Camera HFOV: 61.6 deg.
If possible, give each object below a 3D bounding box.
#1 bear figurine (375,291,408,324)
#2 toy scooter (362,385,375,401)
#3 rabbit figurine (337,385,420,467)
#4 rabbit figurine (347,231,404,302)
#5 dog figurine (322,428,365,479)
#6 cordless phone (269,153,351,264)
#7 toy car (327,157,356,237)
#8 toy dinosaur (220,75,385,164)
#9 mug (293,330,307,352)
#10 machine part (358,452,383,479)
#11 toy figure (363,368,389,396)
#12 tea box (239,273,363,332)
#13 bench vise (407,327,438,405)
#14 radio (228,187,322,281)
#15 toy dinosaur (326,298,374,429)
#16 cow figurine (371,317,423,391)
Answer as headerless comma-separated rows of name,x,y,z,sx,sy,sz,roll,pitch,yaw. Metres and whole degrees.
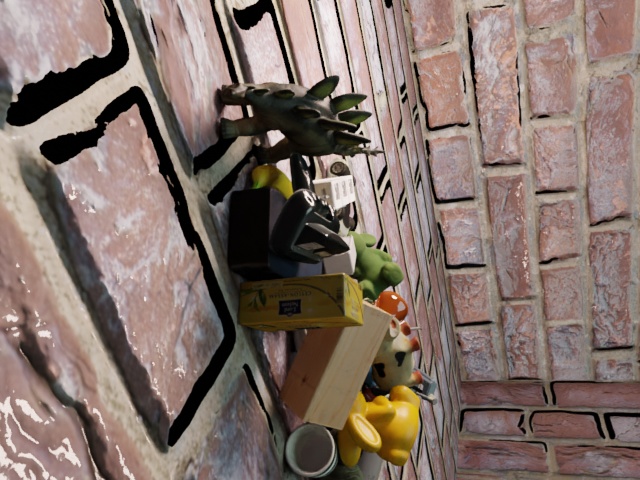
bear figurine,0.145,0.227,1.388,0.196,0.120,0.132,-52,-177,-28
toy scooter,0.104,0.393,1.254,0.135,0.075,0.183,-67,148,-58
rabbit figurine,0.079,0.323,0.960,0.173,0.122,0.162,37,36,-8
rabbit figurine,0.109,0.038,1.295,0.170,0.121,0.159,50,18,-15
dog figurine,0.046,0.462,0.980,0.172,0.121,0.190,-115,-171,-62
cordless phone,-0.028,-0.062,0.818,0.146,0.089,0.184,27,48,-65
toy car,0.046,-0.099,1.252,0.073,0.056,0.202,44,43,-53
toy dinosaur,-0.015,-0.187,0.894,0.471,0.199,0.105,1,87,-69
mug,-0.020,0.146,0.980,0.109,0.081,0.107,18,58,-64
machine part,0.093,0.467,1.129,0.079,0.079,0.243,30,75,-66
toy figure,0.113,0.278,1.215,0.180,0.082,0.089,-115,-155,-51
tea box,-0.027,0.099,0.821,0.098,0.170,0.068,37,48,-62
bench vise,0.236,0.353,1.442,0.129,0.241,0.223,19,94,-32
radio,-0.066,0.014,0.886,0.229,0.073,0.131,39,50,-61
toy dinosaur,0.043,0.267,1.073,0.192,0.131,0.405,32,61,-45
cow figurine,0.120,0.208,1.006,0.086,0.127,0.194,-121,-166,-52
